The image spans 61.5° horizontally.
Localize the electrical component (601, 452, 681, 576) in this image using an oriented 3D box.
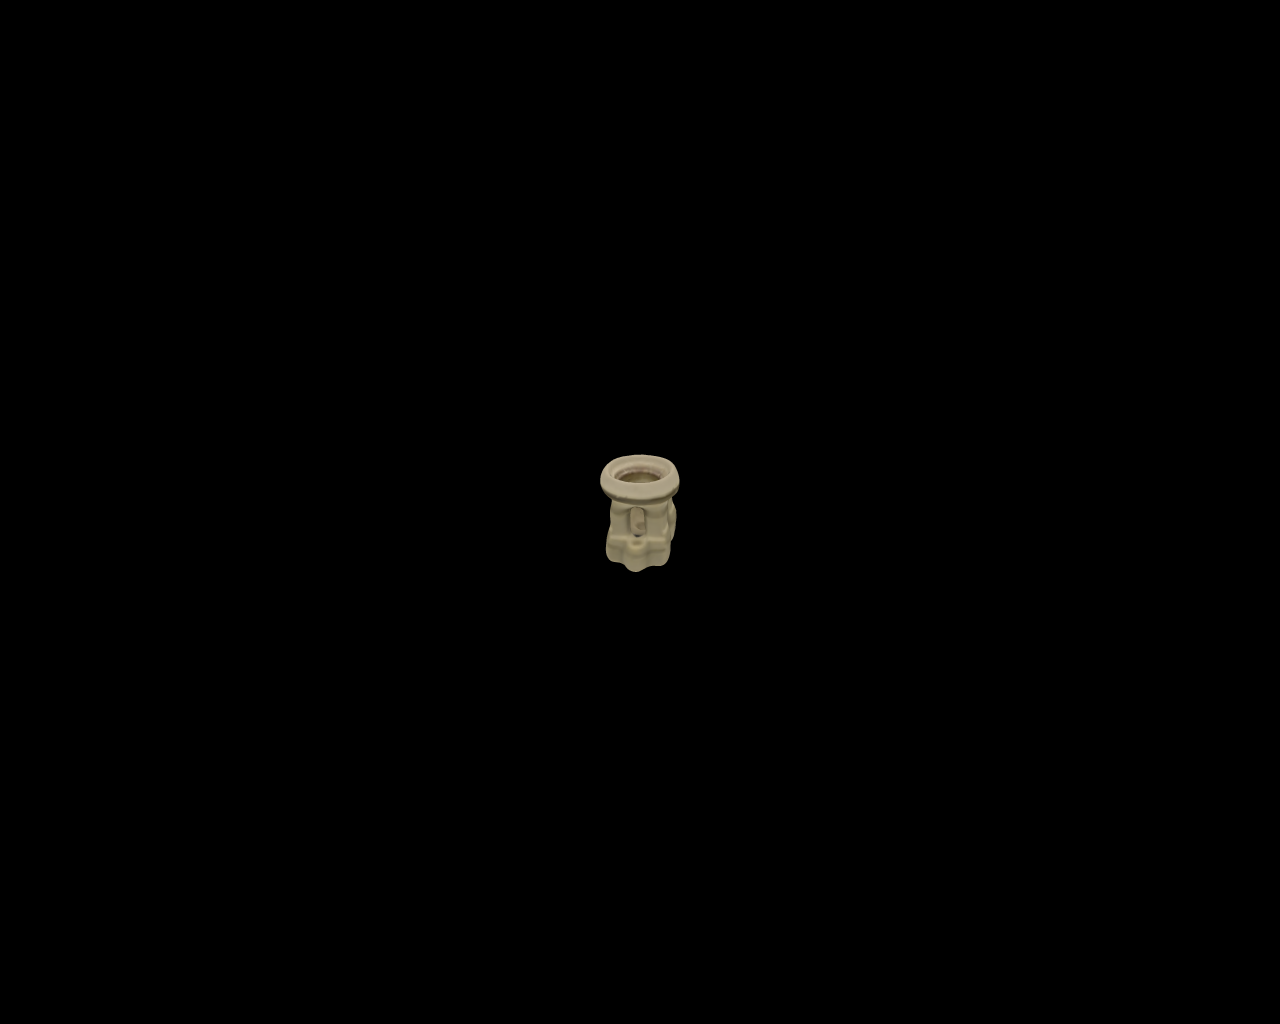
[{"bbox_3d":[0.001,-0.003,0.650,0.048,0.055,0.066,4,30,7],"label":"electrical component"}]
